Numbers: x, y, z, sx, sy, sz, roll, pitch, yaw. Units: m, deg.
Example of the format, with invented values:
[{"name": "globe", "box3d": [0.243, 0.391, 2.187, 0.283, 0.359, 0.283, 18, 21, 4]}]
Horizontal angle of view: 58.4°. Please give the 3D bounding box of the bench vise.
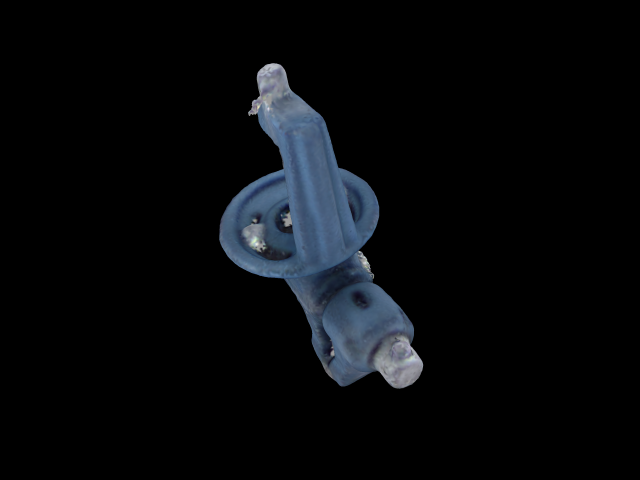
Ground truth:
[{"name": "bench vise", "box3d": [0.012, -0.006, 0.405, 0.207, 0.220, 0.122, 36, 65, 20]}]
